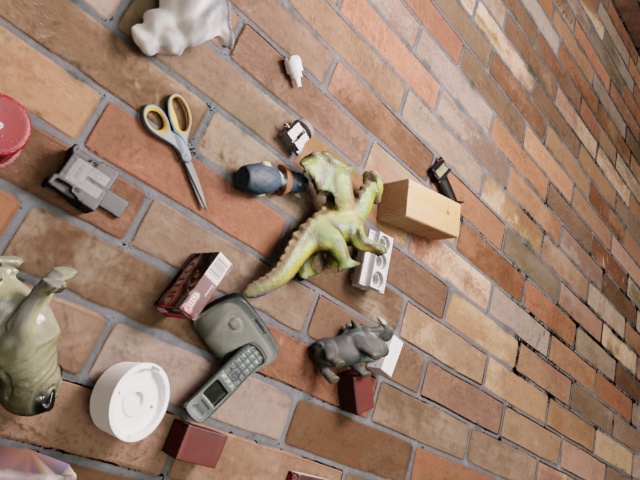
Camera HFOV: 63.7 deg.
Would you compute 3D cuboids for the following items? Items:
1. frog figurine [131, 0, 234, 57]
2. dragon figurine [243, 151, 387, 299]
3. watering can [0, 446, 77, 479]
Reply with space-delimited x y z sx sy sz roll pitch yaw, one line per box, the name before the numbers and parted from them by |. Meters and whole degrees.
frog figurine | -0.231 -0.364 0.843 0.160 0.120 0.139 -15 63 -33
dragon figurine | 0.003 -0.051 1.006 0.413 0.121 0.242 -15 95 -44
watering can | -0.432 0.346 0.578 0.344 0.103 0.228 30 66 -36
